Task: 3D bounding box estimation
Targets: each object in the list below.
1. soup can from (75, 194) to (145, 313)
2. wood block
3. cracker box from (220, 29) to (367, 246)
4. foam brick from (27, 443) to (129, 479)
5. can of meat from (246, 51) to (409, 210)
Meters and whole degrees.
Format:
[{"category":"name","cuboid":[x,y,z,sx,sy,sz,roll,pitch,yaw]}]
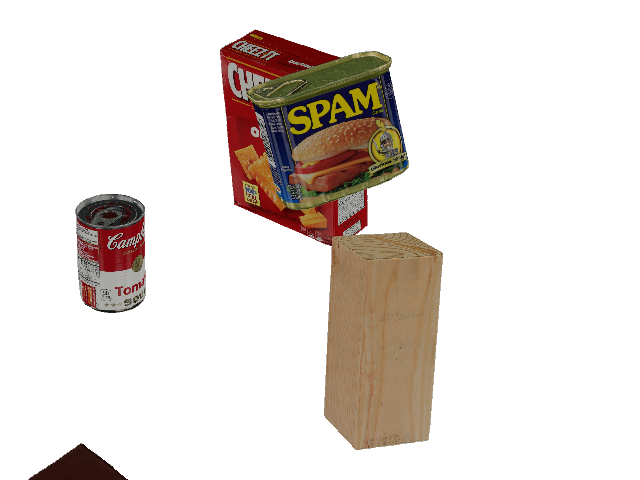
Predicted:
[{"category":"soup can","cuboid":[-0.211,0.014,1.078,0.068,0.102,0.068,3,30,-2]},{"category":"wood block","cuboid":[0.064,0.103,1.125,0.090,0.206,0.091,-3,16,-21]},{"category":"cracker box","cuboid":[-0.030,-0.115,1.229,0.164,0.214,0.072,24,44,32]},{"category":"foam brick","cuboid":[-0.096,0.138,0.461,0.078,0.051,0.052,27,45,34]},{"category":"can of meat","cuboid":[0.008,-0.078,0.759,0.102,0.084,0.057,-19,23,-12]}]
